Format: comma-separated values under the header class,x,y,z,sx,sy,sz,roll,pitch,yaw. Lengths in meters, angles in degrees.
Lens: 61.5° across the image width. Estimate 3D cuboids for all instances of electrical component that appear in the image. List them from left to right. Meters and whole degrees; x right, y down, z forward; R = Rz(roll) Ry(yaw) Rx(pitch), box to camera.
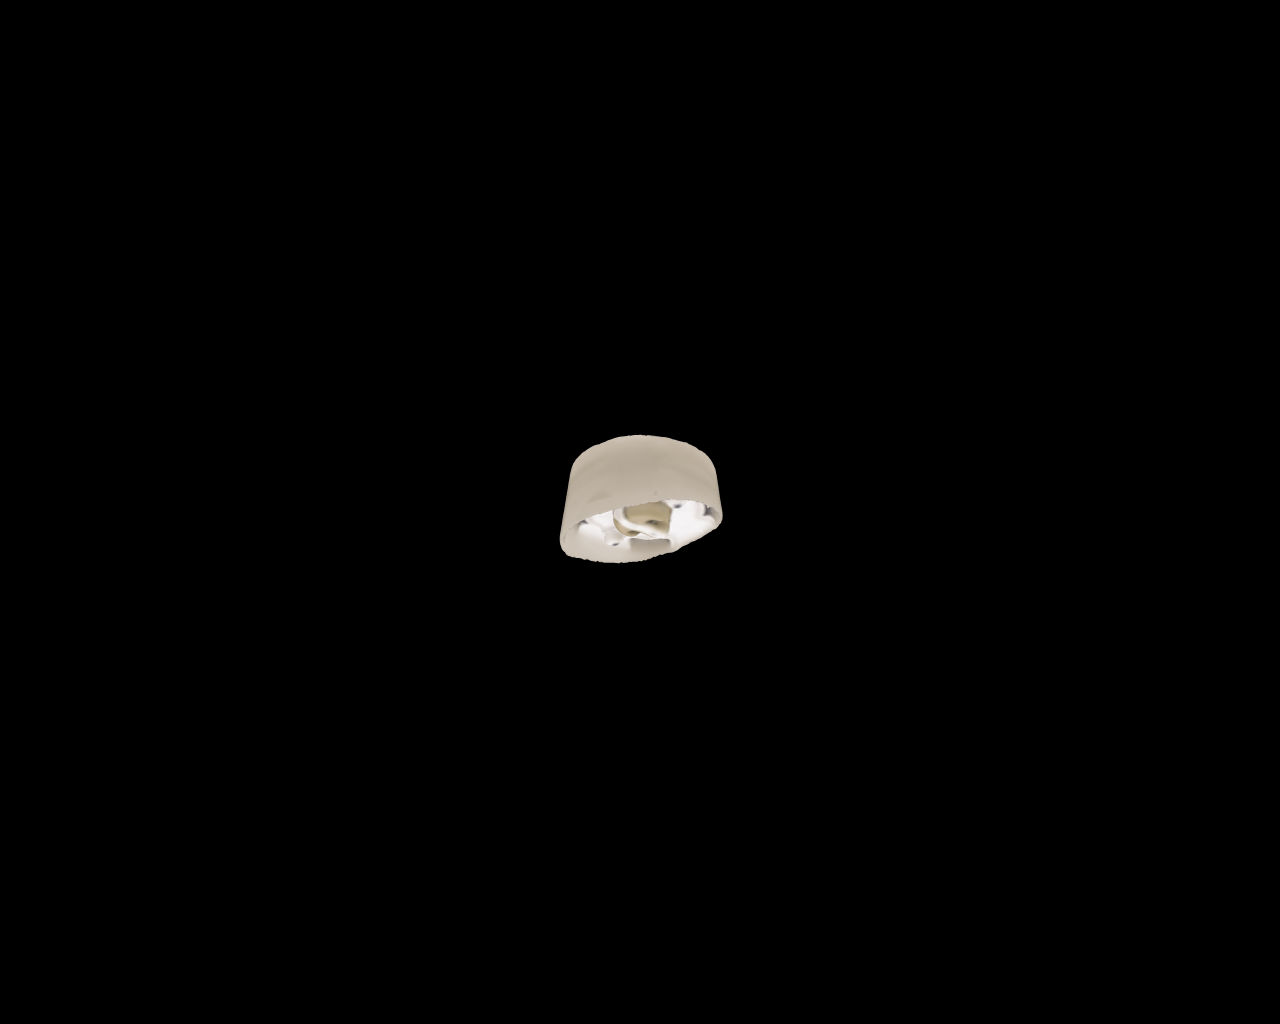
class,x,y,z,sx,sy,sz,roll,pitch,yaw
electrical component,0.001,-0.003,0.650,0.099,0.064,0.099,0,-30,0
